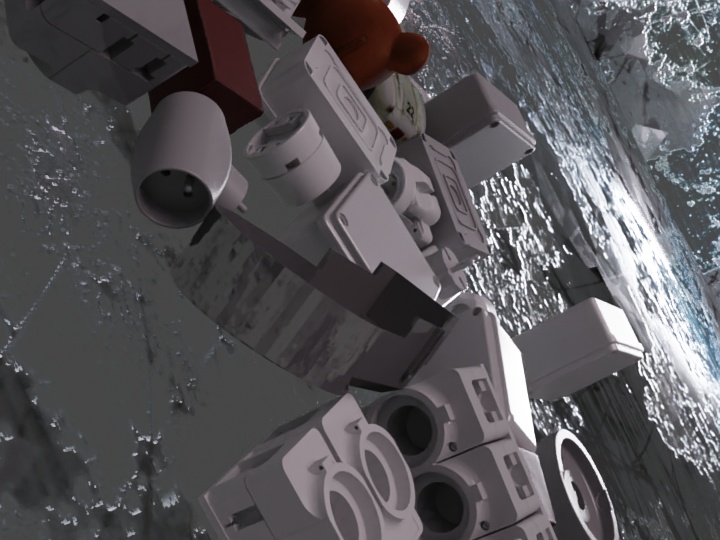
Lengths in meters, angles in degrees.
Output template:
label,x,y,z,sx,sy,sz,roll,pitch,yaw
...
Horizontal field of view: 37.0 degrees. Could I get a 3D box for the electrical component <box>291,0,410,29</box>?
label,x,y,z,sx,sy,sz,roll,pitch,yaw
electrical component,-0.007,-0.250,0.960,0.060,0.108,0.108,17,50,-68

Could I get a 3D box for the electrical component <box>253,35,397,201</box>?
label,x,y,z,sx,sy,sz,roll,pitch,yaw
electrical component,-0.029,-0.110,0.815,0.113,0.057,0.078,54,24,-21

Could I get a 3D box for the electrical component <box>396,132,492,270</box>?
label,x,y,z,sx,sy,sz,roll,pitch,yaw
electrical component,0.061,-0.054,0.945,0.078,0.057,0.113,18,49,-60

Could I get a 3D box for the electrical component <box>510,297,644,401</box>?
label,x,y,z,sx,sy,sz,roll,pitch,yaw
electrical component,0.205,0.079,1.043,0.109,0.109,0.056,17,47,-60

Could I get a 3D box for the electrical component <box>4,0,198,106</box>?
label,x,y,z,sx,sy,sz,roll,pitch,yaw
electrical component,-0.157,-0.179,0.610,0.089,0.062,0.150,26,42,-55

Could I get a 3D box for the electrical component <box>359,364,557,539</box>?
label,x,y,z,sx,sy,sz,roll,pitch,yaw
electrical component,0.058,0.145,0.675,0.062,0.089,0.150,6,60,-64

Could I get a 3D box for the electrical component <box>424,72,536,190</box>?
label,x,y,z,sx,sy,sz,roll,pitch,yaw
electrical component,0.099,-0.127,1.043,0.109,0.109,0.056,20,44,-59

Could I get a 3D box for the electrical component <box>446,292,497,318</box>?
label,x,y,z,sx,sy,sz,roll,pitch,yaw
electrical component,0.099,0.042,0.939,0.062,0.043,0.043,14,52,-62

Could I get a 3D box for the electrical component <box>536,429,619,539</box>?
label,x,y,z,sx,sy,sz,roll,pitch,yaw
electrical component,0.159,0.191,0.879,0.108,0.060,0.108,47,27,-33

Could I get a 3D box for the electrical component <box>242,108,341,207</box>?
label,x,y,z,sx,sy,sz,roll,pitch,yaw
electrical component,-0.046,-0.077,0.747,0.047,0.055,0.055,55,24,-27

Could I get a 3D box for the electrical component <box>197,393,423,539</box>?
label,x,y,z,sx,sy,sz,roll,pitch,yaw
electrical component,0.005,0.170,0.572,0.186,0.060,0.105,61,23,-3

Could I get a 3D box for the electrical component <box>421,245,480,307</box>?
label,x,y,z,sx,sy,sz,roll,pitch,yaw
electrical component,0.059,0.007,0.851,0.047,0.076,0.083,63,22,0

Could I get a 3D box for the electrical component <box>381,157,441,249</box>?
label,x,y,z,sx,sy,sz,roll,pitch,yaw
electrical component,0.027,-0.059,0.880,0.057,0.058,0.078,30,39,-57

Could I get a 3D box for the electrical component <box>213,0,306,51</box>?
label,x,y,z,sx,sy,sz,roll,pitch,yaw
electrical component,-0.094,-0.220,0.773,0.079,0.063,0.121,28,-3,40

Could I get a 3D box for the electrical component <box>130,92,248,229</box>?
label,x,y,z,sx,sy,sz,roll,pitch,yaw
electrical component,-0.093,-0.054,0.632,0.079,0.043,0.077,47,27,-33

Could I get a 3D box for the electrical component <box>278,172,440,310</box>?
label,x,y,z,sx,sy,sz,roll,pitch,yaw
electrical component,0.000,0.000,0.755,0.108,0.056,0.108,58,23,-12

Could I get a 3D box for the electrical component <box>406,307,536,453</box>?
label,x,y,z,sx,sy,sz,roll,pitch,yaw
electrical component,0.078,0.092,0.794,0.057,0.078,0.113,49,26,-36
